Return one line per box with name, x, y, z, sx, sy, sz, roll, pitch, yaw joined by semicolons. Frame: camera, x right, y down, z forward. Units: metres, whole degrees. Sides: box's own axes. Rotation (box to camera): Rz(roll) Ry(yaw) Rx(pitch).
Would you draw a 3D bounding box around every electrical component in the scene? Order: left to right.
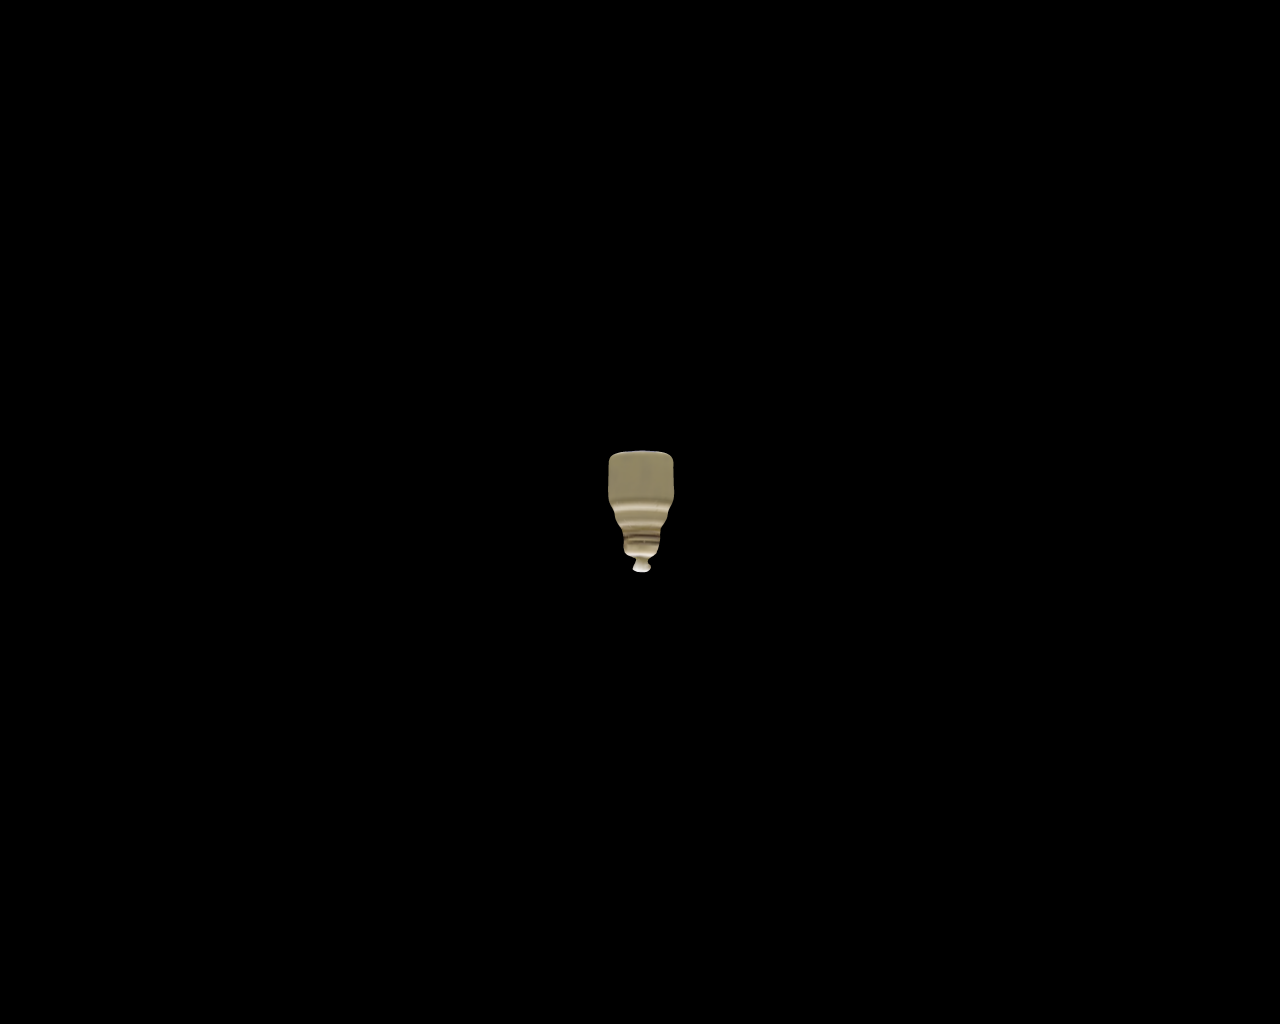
electrical component;0.001;-0.003;0.650;0.040;0.078;0.040;0;-6;0
